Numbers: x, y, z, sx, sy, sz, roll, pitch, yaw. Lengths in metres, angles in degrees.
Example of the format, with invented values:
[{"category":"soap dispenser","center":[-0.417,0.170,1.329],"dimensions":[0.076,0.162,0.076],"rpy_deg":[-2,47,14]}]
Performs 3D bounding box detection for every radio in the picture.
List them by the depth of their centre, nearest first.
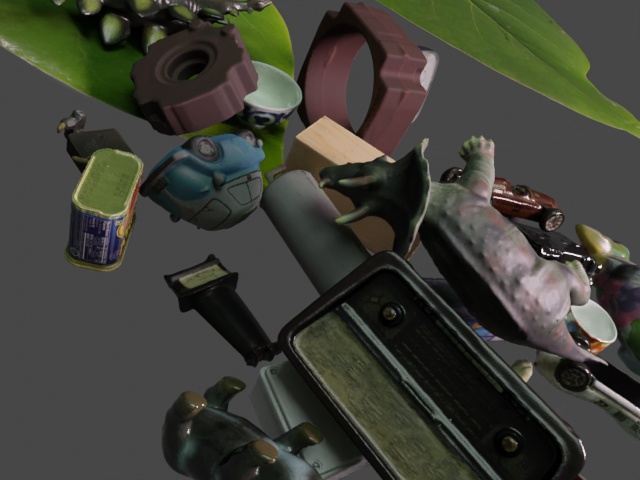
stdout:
[{"category":"radio","center":[0.086,0.127,0.440],"dimensions":[0.131,0.073,0.230],"rpy_deg":[-41,71,-4]}]

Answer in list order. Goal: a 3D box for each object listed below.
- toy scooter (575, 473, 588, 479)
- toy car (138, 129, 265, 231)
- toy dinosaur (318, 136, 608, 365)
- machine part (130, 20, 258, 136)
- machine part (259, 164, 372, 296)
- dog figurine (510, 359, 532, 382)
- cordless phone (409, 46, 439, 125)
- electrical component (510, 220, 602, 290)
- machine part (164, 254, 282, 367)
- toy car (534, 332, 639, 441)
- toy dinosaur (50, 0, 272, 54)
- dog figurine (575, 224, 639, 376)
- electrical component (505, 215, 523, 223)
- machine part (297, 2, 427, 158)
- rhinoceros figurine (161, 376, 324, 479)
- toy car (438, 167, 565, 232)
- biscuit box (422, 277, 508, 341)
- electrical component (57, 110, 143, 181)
[{"category":"toy scooter","center":[0.214,0.263,0.507],"dimensions":[0.135,0.075,0.184],"rpy_deg":[28,37,-1]},{"category":"toy car","center":[-0.123,-0.063,0.639],"dimensions":[0.161,0.109,0.103],"rpy_deg":[-28,89,-55]},{"category":"toy dinosaur","center":[0.179,0.029,0.565],"dimensions":[0.405,0.131,0.192],"rpy_deg":[45,42,1]},{"category":"machine part","center":[-0.173,-0.223,0.732],"dimensions":[0.179,0.056,0.179],"rpy_deg":[-7,57,11]},{"category":"machine part","center":[-0.001,-0.002,0.648],"dimensions":[0.079,0.079,0.243],"rpy_deg":[-15,58,-37]},{"category":"dog figurine","center":[0.097,0.140,0.513],"dimensions":[0.190,0.121,0.172],"rpy_deg":[32,27,-7]},{"category":"cordless phone","center":[0.129,-0.232,0.887],"dimensions":[0.089,0.146,0.184],"rpy_deg":[21,41,4]},{"category":"electrical component","center":[0.316,0.017,0.780],"dimensions":[0.115,0.058,0.134],"rpy_deg":[13,21,-21]},{"category":"machine part","center":[-0.096,0.073,0.557],"dimensions":[0.139,0.039,0.084],"rpy_deg":[43,36,18]},{"category":"toy car","center":[0.361,0.185,0.671],"dimensions":[0.202,0.056,0.073],"rpy_deg":[33,36,4]},{"category":"toy dinosaur","center":[-0.289,-0.386,0.857],"dimensions":[0.471,0.105,0.199],"rpy_deg":[-9,57,-28]},{"category":"dog figurine","center":[0.436,0.078,0.780],"dimensions":[0.219,0.108,0.191],"rpy_deg":[42,47,20]},{"category":"electrical component","center":[0.264,-0.066,0.868],"dimensions":[0.075,0.047,0.119],"rpy_deg":[-2,50,-30]},{"category":"machine part","center":[0.057,-0.227,0.804],"dimensions":[0.087,0.201,0.201],"rpy_deg":[-4,51,-35]},{"category":"rhinoceros figurine","center":[-0.051,0.191,0.415],"dimensions":[0.190,0.112,0.073],"rpy_deg":[32,13,23]},{"category":"toy car","center":[0.262,-0.062,0.769],"dimensions":[0.202,0.053,0.089],"rpy_deg":[11,30,-26]},{"category":"biscuit box","center":[0.198,0.088,0.676],"dimensions":[0.202,0.059,0.063],"rpy_deg":[5,49,-24]},{"category":"electrical component","center":[-0.265,-0.108,0.637],"dimensions":[0.078,0.045,0.102],"rpy_deg":[-15,58,-35]}]
